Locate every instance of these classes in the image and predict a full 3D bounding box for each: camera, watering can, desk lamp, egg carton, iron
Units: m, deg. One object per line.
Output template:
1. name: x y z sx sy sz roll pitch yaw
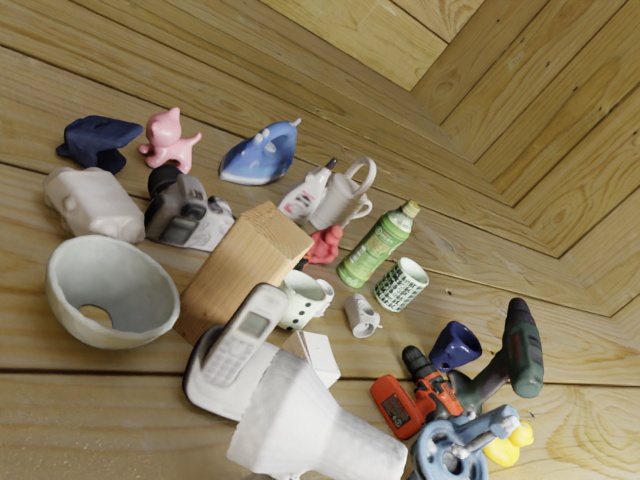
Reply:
1. camera: -0.225 -0.066 0.962 0.144 0.100 0.136 15 35 -43
2. watering can: 0.054 -0.110 1.314 0.173 0.194 0.100 8 40 -49
3. desk lamp: -0.024 0.244 0.603 0.203 0.213 0.118 40 25 -1
4. egg carton: -0.325 -0.043 0.821 0.150 0.069 0.107 48 26 16
5. iron: -0.125 -0.211 1.291 0.118 0.141 0.259 42 25 4

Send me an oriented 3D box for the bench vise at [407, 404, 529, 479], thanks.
1. bench vise: 0.206 0.289 0.844 0.121 0.219 0.207 37 25 -6

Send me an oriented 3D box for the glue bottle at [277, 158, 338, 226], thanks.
1. glue bottle: -0.018 -0.112 1.241 0.078 0.173 0.037 31 26 -18

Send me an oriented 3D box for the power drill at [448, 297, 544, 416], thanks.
1. power drill: 0.355 0.243 1.143 0.076 0.208 0.229 33 26 -16

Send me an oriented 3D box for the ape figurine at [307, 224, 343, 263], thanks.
1. ape figurine: 0.011 0.004 1.188 0.078 0.092 0.076 35 25 -11

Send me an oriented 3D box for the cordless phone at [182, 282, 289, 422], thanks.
1. cordless phone: -0.075 0.144 0.729 0.148 0.185 0.094 27 28 -27

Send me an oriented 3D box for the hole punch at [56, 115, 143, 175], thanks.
1. hole punch: -0.363 -0.169 0.948 0.101 0.091 0.108 34 26 -13

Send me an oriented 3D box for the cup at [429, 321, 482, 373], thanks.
1. cup: 0.264 0.230 1.171 0.091 0.095 0.118 51 27 21

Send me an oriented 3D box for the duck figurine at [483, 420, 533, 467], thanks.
1. duck figurine: 0.355 0.372 1.077 0.105 0.086 0.077 27 28 -27

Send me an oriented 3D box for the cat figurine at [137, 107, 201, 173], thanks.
1. cat figurine: -0.279 -0.192 1.071 0.128 0.117 0.067 7 41 -50

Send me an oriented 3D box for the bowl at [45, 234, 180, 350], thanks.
1. bowl: -0.263 0.076 0.706 0.168 0.074 0.167 32 26 -18
